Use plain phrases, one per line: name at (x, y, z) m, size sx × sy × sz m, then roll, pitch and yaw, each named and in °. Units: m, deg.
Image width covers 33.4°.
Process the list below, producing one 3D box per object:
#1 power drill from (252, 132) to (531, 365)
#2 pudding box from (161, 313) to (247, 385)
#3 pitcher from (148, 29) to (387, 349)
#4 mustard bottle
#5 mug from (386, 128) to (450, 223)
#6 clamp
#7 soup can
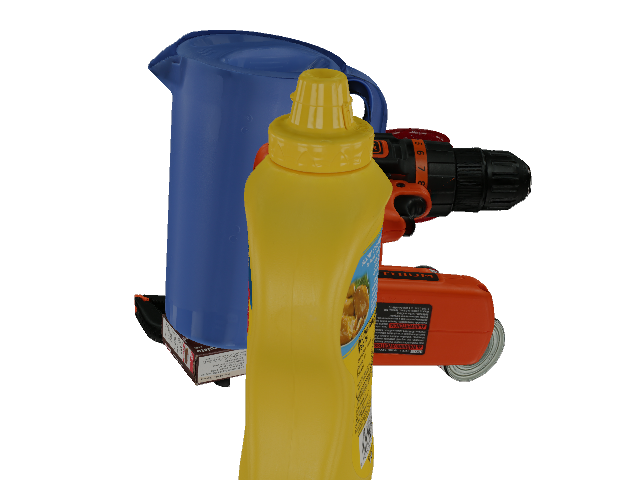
power drill at (0.051, -0.003, 0.646) m, size 0.184 × 0.057 × 0.187 m, roll 0°, pitch 32°, yaw -3°
pudding box at (-0.090, 0.097, 1.058) m, size 0.113 × 0.039 × 0.090 m, roll -12°, pitch 27°, yaw -26°
pitcher at (-0.051, -0.039, 0.859) m, size 0.149 × 0.243 × 0.144 m, roll 23°, pitch 28°, yaw 29°
mustard bottle at (-0.002, 0.024, 0.440) m, size 0.058 × 0.192 × 0.096 m, roll 8°, pitch 25°, yaw 10°
mug at (0.101, -0.072, 1.152) m, size 0.117 × 0.081 × 0.093 m, roll -21°, pitch 28°, yaw -37°
clamp at (-0.142, 0.107, 1.252) m, size 0.210 × 0.036 × 0.164 m, roll 13°, pitch 25°, yaw 23°
soup can at (0.113, 0.075, 0.981) m, size 0.068 × 0.068 × 0.102 m, roll 0°, pitch 25°, yaw -32°
